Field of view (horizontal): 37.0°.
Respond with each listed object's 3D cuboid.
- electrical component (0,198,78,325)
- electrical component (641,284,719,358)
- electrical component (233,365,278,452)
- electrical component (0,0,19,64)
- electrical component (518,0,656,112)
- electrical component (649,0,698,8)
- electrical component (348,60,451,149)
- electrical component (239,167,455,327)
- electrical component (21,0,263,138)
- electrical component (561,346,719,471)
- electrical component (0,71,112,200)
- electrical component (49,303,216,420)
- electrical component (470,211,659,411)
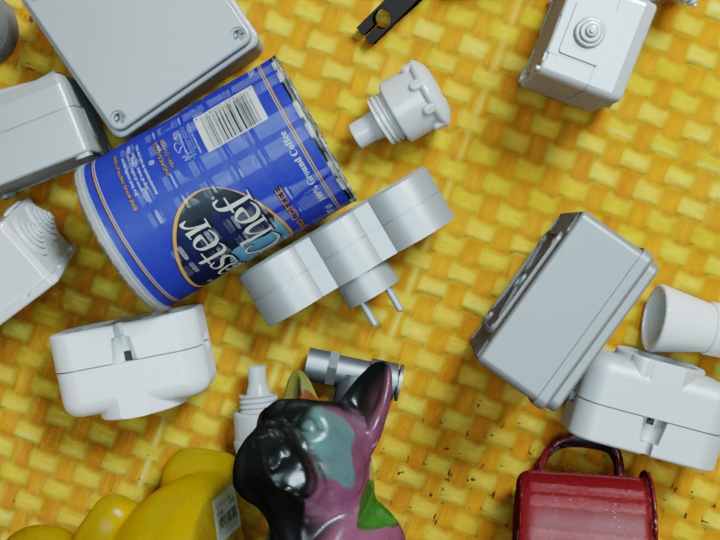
[{"bbox_3d":[-0.231,0.003,0.670,0.100,0.099,0.048,-36,105,3],"label":"electrical component"},{"bbox_3d":[0.220,0.037,0.691,0.065,0.044,0.044,11,94,-4],"label":"electrical component"},{"bbox_3d":[-0.066,0.094,0.704,0.035,0.035,0.061,-3,91,1],"label":"electrical component"},{"bbox_3d":[-0.249,-0.156,0.683,0.055,0.047,0.055,0,94,1],"label":"electrical component"},{"bbox_3d":[0.140,-0.135,0.652,0.061,0.096,0.061,21,94,-1],"label":"electrical component"},{"bbox_3d":[0.176,-0.200,0.664,0.061,0.061,0.096,-28,93,3],"label":"electrical component"},{"bbox_3d":[0.023,-0.100,0.684,0.062,0.048,0.048,-29,93,10],"label":"electrical component"},{"bbox_3d":[0.000,0.000,0.686,0.138,0.052,0.073,-30,93,3],"label":"electrical component"},{"bbox_3d":[-0.134,-0.155,0.676,0.109,0.056,0.108,-34,93,3],"label":"electrical component"},{"bbox_3d":[0.184,0.085,0.688,0.095,0.053,0.059,15,94,0],"label":"electrical component"},{"bbox_3d":[-0.216,-0.084,0.680,0.096,0.061,0.061,-21,93,2],"label":"electrical component"},{"bbox_3d":[-0.144,0.061,0.693,0.095,0.053,0.059,-11,94,2],"label":"electrical component"},{"bbox_3d":[0.120,0.022,0.658,0.056,0.109,0.108,35,94,1],"label":"electrical component"}]
